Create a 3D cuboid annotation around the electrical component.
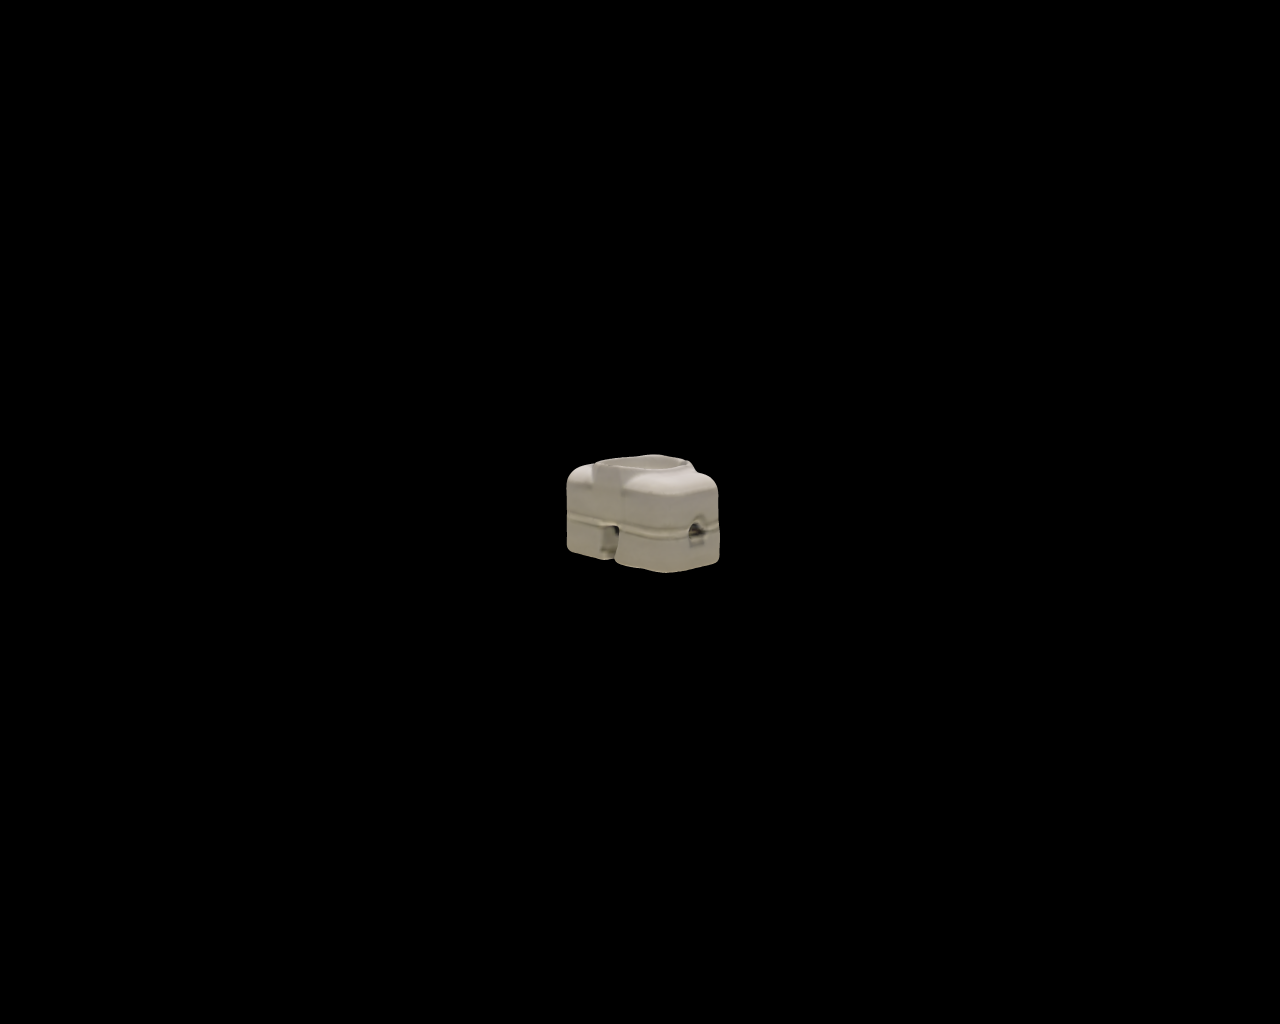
[{"bbox_3d":[0.001,-0.003,0.650,0.054,0.059,0.095,-10,15,-42],"label":"electrical component"}]
